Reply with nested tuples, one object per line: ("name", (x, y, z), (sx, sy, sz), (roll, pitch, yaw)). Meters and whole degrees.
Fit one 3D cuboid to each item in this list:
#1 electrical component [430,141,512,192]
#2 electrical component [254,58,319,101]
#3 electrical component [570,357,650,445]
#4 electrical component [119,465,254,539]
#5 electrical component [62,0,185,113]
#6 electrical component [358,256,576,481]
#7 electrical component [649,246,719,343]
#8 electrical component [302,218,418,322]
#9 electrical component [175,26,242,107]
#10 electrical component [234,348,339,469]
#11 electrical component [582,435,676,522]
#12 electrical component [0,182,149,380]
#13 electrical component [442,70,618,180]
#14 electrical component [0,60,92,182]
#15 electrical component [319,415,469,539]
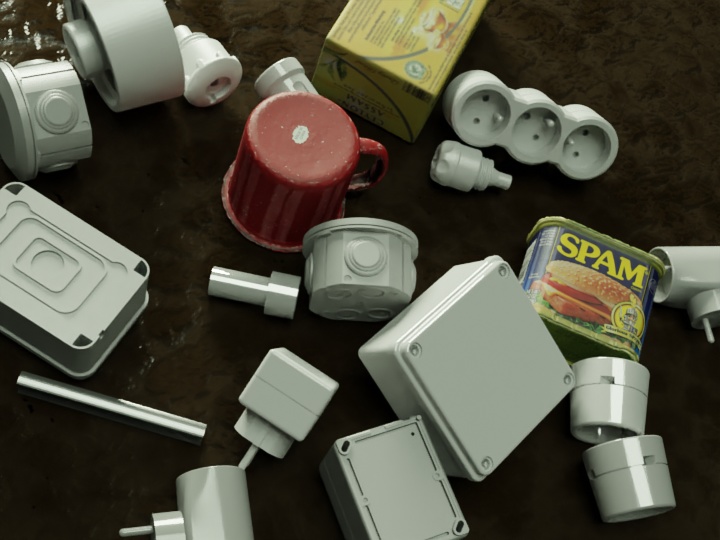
("electrical component", (0.087, -0.076, 0.829), (0.061, 0.035, 0.035), (17, 59, -10))
("electrical component", (-0.052, -0.132, 0.819), (0.040, 0.040, 0.046), (-33, 81, -28))
("electrical component", (0.173, 0.093, 0.751), (0.055, 0.055, 0.047), (13, 64, -8))
("electrical component", (-0.103, 0.162, 0.643), (0.079, 0.043, 0.077), (-3, 63, -17))
("electrical component", (-0.176, -0.164, 0.765), (0.060, 0.108, 0.108), (-25, 71, -19))
("electrical component", (0.073, 0.065, 0.716), (0.109, 0.056, 0.108), (-39, 104, -29))
("electrical component", (0.266, 0.019, 0.822), (0.077, 0.043, 0.079), (-1, 63, -16))
("electrical component", (0.000, 0.000, 0.739), (0.080, 0.080, 0.051), (6, 66, -12))
("electrical component", (-0.122, -0.157, 0.811), (0.048, 0.048, 0.062), (-25, 65, -26))
("electrical component", (-0.054, 0.094, 0.686), (0.047, 0.065, 0.076), (33, 88, 3))
("electrical component", (0.183, 0.142, 0.727), (0.055, 0.055, 0.047), (-3, 67, -17))
("electrical component", (-0.200, 0.009, 0.691), (0.113, 0.057, 0.078), (32, 59, 3))
("electrical component", (0.131, -0.119, 0.855), (0.138, 0.052, 0.073), (16, 19, -14))
("electrical component", (-0.220, -0.104, 0.734), (0.051, 0.080, 0.080), (-17, 68, -28))
("electrical component", (0.021, 0.150, 0.673), (0.062, 0.061, 0.096), (-14, 67, -22))
